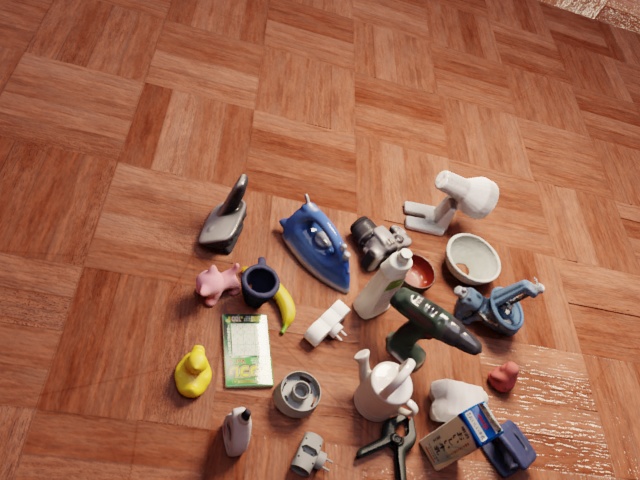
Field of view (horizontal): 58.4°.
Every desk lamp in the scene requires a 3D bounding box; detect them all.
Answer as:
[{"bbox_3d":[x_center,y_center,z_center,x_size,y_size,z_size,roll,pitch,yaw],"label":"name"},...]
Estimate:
[{"bbox_3d":[0.376,-0.108,1.648,0.203,0.213,0.118,10,52,-14],"label":"desk lamp"}]

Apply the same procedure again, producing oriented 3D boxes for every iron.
[{"bbox_3d":[0.013,0.005,1.469,0.119,0.141,0.258,-28,69,-35],"label":"iron"}]

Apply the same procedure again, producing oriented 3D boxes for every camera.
[{"bbox_3d":[0.159,-0.009,1.563,0.143,0.100,0.136,-25,67,-34],"label":"camera"}]

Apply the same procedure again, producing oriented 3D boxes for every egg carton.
[{"bbox_3d":[0.329,0.390,1.353,0.150,0.069,0.107,15,51,-11],"label":"egg carton"}]

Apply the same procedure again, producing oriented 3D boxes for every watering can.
[{"bbox_3d":[0.145,0.316,1.255,0.173,0.194,0.101,25,50,-2],"label":"watering can"}]

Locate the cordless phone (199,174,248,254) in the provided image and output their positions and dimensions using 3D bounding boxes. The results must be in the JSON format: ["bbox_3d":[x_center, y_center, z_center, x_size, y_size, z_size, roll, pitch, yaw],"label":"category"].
[{"bbox_3d":[-0.227,-0.068,1.402,0.094,0.185,0.147,19,50,-7],"label":"cordless phone"}]

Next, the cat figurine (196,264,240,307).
[{"bbox_3d":[-0.237,0.094,1.321,0.128,0.117,0.067,-29,69,-35],"label":"cat figurine"}]

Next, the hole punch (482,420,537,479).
[{"bbox_3d":[0.443,0.474,1.321,0.101,0.091,0.108,-21,65,-32],"label":"hole punch"}]

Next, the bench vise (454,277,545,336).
[{"bbox_3d":[0.458,0.165,1.473,0.208,0.219,0.121,7,53,-16],"label":"bench vise"}]

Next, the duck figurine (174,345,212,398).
[{"bbox_3d":[-0.262,0.271,1.200,0.078,0.086,0.104,12,52,-13],"label":"duck figurine"}]

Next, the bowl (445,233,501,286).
[{"bbox_3d":[0.422,0.067,1.626,0.168,0.074,0.167,11,52,-14],"label":"bowl"}]

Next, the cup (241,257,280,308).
[{"bbox_3d":[-0.149,0.107,1.360,0.092,0.095,0.117,9,52,-15],"label":"cup"}]

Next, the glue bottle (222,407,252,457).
[{"bbox_3d":[-0.157,0.362,1.116,0.037,0.173,0.078,-6,57,-25],"label":"glue bottle"}]

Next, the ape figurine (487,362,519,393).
[{"bbox_3d":[0.466,0.335,1.432,0.078,0.092,0.076,8,53,-16],"label":"ape figurine"}]

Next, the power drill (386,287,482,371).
[{"bbox_3d":[0.248,0.223,1.355,0.229,0.208,0.076,41,51,11],"label":"power drill"}]
